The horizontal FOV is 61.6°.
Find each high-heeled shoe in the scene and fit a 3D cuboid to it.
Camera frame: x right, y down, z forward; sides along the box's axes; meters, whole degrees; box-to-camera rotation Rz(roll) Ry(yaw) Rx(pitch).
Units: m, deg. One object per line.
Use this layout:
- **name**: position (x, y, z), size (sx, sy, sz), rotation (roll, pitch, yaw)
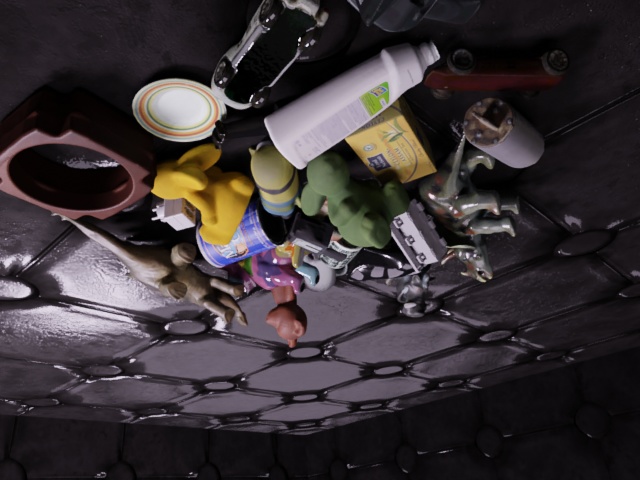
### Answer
- **high-heeled shoe**: position (0.145, 0.058, 1.196), size (0.145, 0.086, 0.248), rotation (15, 165, -3)

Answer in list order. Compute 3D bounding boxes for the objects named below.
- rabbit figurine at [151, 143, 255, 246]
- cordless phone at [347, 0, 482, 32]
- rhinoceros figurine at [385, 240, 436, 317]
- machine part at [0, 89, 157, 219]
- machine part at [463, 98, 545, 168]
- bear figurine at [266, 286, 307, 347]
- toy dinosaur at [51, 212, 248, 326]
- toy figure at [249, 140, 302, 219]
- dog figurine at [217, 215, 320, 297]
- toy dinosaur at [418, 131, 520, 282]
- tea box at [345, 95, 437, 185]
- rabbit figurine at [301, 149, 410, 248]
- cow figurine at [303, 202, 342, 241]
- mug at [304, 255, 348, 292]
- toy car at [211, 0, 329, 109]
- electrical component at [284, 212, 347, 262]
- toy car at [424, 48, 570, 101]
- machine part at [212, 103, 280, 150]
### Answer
- **rabbit figurine**: position (-0.205, -0.083, 0.896), size (0.173, 0.122, 0.162), rotation (21, 152, -10)
- **cordless phone**: position (0.136, -0.304, 0.615), size (0.184, 0.089, 0.146), rotation (-3, 153, -29)
- **rhinoceros figurine**: position (0.208, 0.076, 1.195), size (0.073, 0.190, 0.112), rotation (12, 165, -35)
- **machine part**: position (-0.369, -0.123, 0.815), size (0.201, 0.087, 0.200), rotation (-22, 147, 29)
- **machine part**: position (0.292, -0.164, 0.843), size (0.079, 0.079, 0.243), rotation (-27, 161, 33)
- **bear figurine**: position (-0.099, 0.141, 1.235), size (0.132, 0.196, 0.120), rotation (4, 152, -17)
- **toy dinosaur**: position (-0.316, 0.062, 1.083), size (0.199, 0.105, 0.470), rotation (3, 149, 45)
- **toy figure**: position (-0.070, -0.095, 0.921), size (0.082, 0.089, 0.180), rotation (-11, 149, -5)
- **dog figurine**: position (-0.116, 0.035, 1.134), size (0.219, 0.191, 0.108), rotation (8, -162, 22)
- **toy dinosaur**: position (0.255, -0.072, 1.009), size (0.192, 0.131, 0.404), rotation (-10, 143, 31)
- **tea box**: position (0.114, -0.159, 0.864), size (0.098, 0.068, 0.169), rotation (-20, 149, 23)
- **rabbit figurine**: position (0.041, -0.083, 0.877), size (0.170, 0.121, 0.159), rotation (48, 158, -27)
- **cow figurine**: position (0.059, -0.050, 1.036), size (0.195, 0.085, 0.127), rotation (7, 153, -20)
- **mug**: position (0.009, 0.058, 1.228), size (0.110, 0.081, 0.107), rotation (-1, 143, 1)
- **toy car**: position (-0.070, -0.242, 0.691), size (0.073, 0.056, 0.202), rotation (22, 140, -31)
- **electrical component**: position (-0.002, -0.003, 1.002), size (0.119, 0.048, 0.075), rotation (20, 161, -8)
- **toy car**: position (0.249, -0.238, 0.763), size (0.202, 0.053, 0.089), rotation (-1, 171, -7)
- **machine part**: position (-0.096, -0.170, 0.819), size (0.139, 0.039, 0.084), rotation (-15, 163, -19)
